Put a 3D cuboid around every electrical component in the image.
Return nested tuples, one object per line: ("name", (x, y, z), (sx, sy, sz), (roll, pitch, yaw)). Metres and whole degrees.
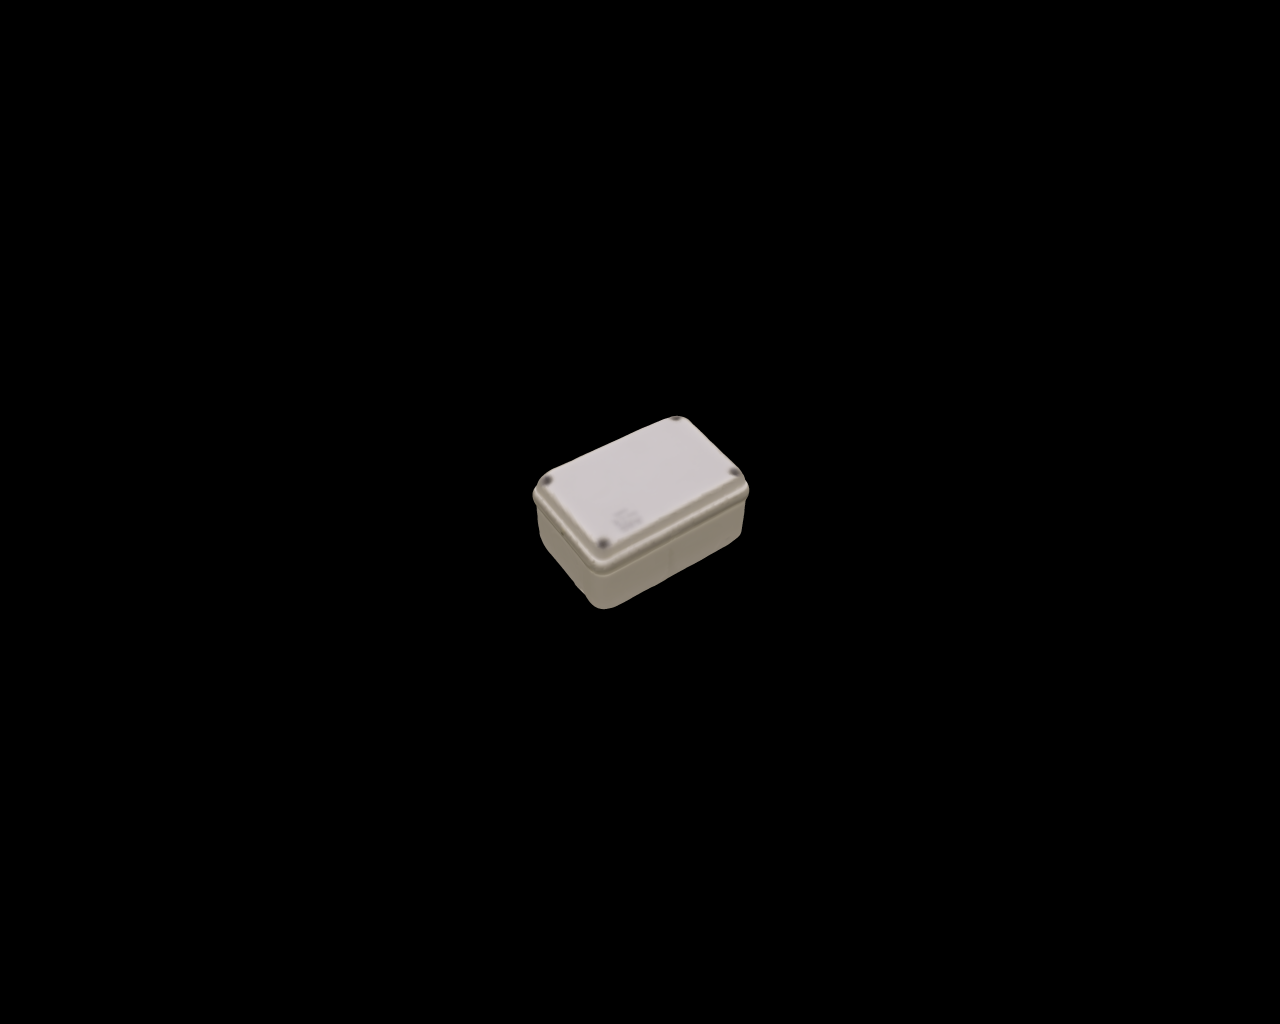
("electrical component", (0.001, -0.003, 0.650), (0.113, 0.057, 0.078), (-27, 53, -22))
